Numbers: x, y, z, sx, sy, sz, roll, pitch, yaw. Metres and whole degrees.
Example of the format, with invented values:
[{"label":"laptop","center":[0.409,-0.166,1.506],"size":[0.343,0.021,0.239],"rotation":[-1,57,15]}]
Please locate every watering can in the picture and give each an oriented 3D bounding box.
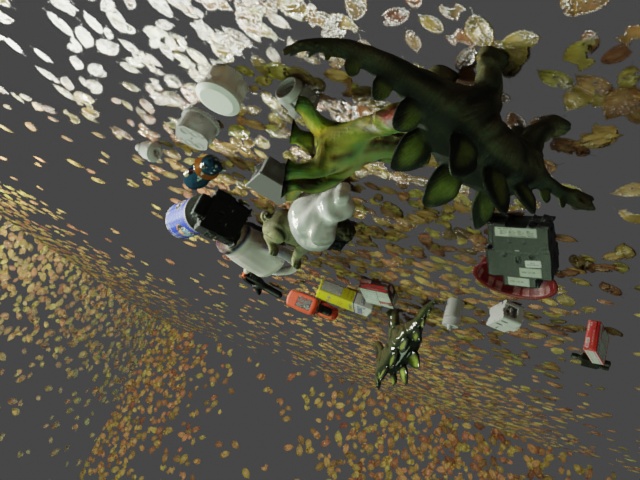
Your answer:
[{"label":"watering can","center":[-0.201,0.041,1.469],"size":[0.222,0.106,0.345],"rotation":[37,154,-27]}]

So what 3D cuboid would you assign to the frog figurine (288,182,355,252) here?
[{"label":"frog figurine","center":[0.003,-0.053,1.044],"size":[0.122,0.140,0.157],"rotation":[9,160,-13]}]

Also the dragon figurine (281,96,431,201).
[{"label":"dragon figurine","center":[0.061,-0.127,0.843],"size":[0.243,0.123,0.406],"rotation":[4,169,-4]}]
